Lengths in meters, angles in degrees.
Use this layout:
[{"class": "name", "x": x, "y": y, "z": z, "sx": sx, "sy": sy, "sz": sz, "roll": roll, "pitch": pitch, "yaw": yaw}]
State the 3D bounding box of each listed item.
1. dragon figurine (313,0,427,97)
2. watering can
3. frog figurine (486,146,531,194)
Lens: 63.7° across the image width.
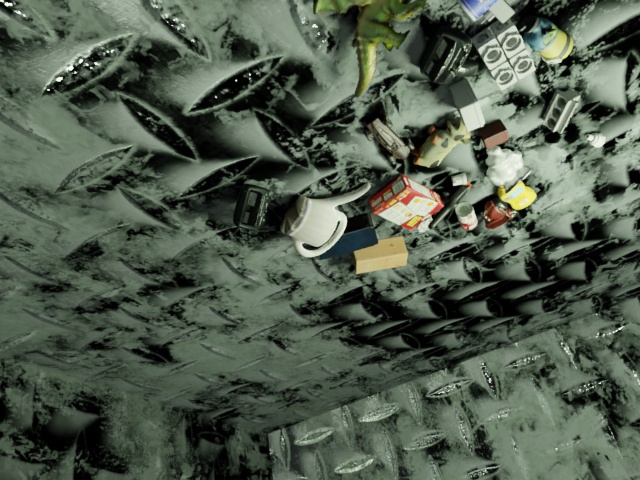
[{"class": "dragon figurine", "x": 0.098, "y": -0.537, "z": 1.226, "sx": 0.242, "sy": 0.125, "sz": 0.402, "roll": 23, "pitch": 131, "yaw": -15}, {"class": "watering can", "x": 0.005, "y": -0.089, "z": 1.771, "sx": 0.223, "sy": 0.106, "sz": 0.343, "roll": 23, "pitch": 112, "yaw": -30}, {"class": "frog figurine", "x": 0.622, "y": -0.259, "z": 1.763, "sx": 0.159, "sy": 0.125, "sz": 0.135, "roll": 42, "pitch": 135, "yaw": -7}]
